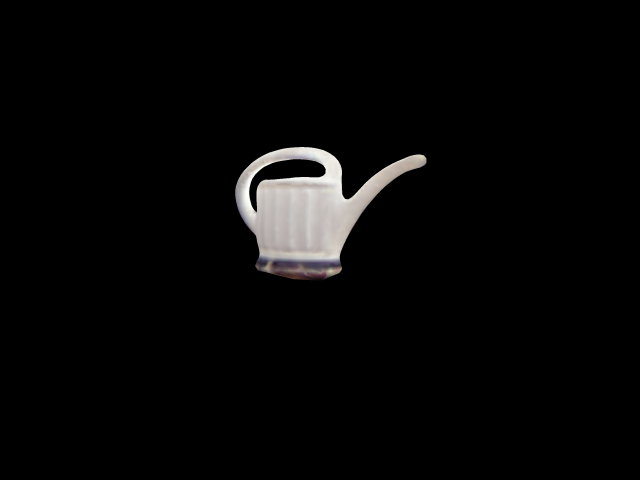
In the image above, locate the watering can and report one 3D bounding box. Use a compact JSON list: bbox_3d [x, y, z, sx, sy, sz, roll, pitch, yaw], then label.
[{"bbox_3d":[0.003,-0.043,0.850,0.347,0.224,0.104,2,4,28],"label":"watering can"}]
